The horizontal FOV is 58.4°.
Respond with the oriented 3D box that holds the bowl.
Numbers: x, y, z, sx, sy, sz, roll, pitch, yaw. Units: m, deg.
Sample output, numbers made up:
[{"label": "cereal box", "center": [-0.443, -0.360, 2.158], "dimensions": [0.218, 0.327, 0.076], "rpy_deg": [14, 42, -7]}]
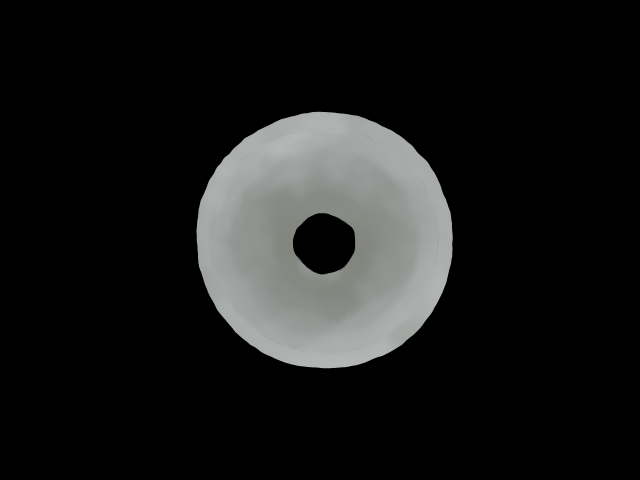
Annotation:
[{"label": "bowl", "center": [0.004, 0.001, 0.400], "dimensions": [0.167, 0.074, 0.167], "rpy_deg": [0, 86, 0]}]
